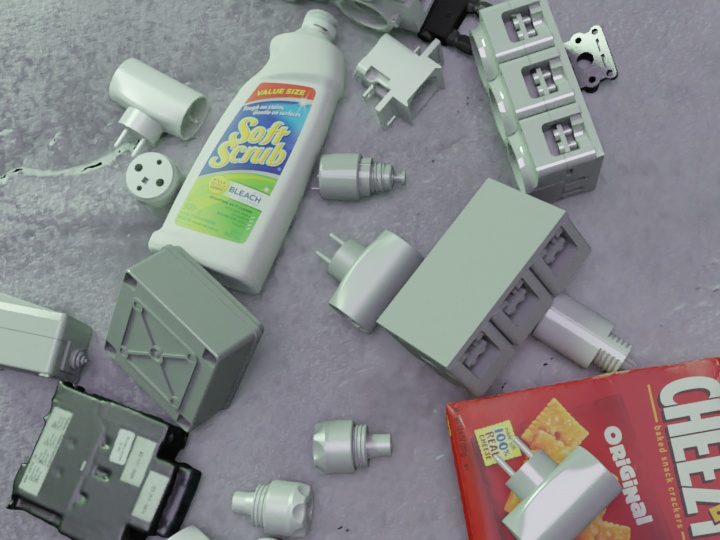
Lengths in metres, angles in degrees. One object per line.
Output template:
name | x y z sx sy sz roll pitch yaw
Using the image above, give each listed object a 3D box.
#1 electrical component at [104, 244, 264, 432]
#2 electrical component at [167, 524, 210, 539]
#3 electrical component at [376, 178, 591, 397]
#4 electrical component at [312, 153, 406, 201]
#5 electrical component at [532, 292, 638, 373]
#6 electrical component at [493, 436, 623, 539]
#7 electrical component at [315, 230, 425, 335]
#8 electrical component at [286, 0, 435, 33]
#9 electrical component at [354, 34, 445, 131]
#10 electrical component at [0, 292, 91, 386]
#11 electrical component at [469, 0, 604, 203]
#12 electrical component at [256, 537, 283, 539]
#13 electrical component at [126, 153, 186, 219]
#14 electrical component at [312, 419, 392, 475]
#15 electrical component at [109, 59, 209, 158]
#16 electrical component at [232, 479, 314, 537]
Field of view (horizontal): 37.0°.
electrical component | -0.143 0.055 0.859 0.109 0.108 0.056 42 46 15
electrical component | -0.121 0.236 0.832 0.044 0.079 0.077 -28 72 -34
electrical component | 0.100 0.014 0.853 0.150 0.062 0.089 -52 43 -7
electrical component | 0.000 -0.079 0.912 0.078 0.040 0.040 2 76 8
electrical component | 0.183 0.056 0.854 0.081 0.043 0.043 33 82 13
electrical component | 0.130 0.153 0.761 0.077 0.043 0.079 -43 75 -6
electrical component | 0.000 0.000 0.891 0.079 0.044 0.077 36 83 14
electrical component | -0.033 -0.271 0.918 0.186 0.105 0.060 23 82 20
electrical component | 0.034 -0.167 0.929 0.064 0.042 0.081 39 83 16
electrical component | -0.271 0.058 0.902 0.096 0.061 0.061 11 78 10
electrical component | 0.142 -0.137 0.883 0.062 0.089 0.150 -17 75 3
electrical component | -0.073 0.229 0.834 0.043 0.062 0.043 -2 76 7
electrical component | -0.173 -0.073 0.925 0.045 0.055 0.045 -2 76 7
electrical component | -0.006 0.141 0.857 0.062 0.043 0.043 -3 76 5
electrical component | -0.187 -0.136 0.949 0.077 0.043 0.079 29 81 13
electrical component | -0.070 0.188 0.854 0.062 0.043 0.043 5 77 10
